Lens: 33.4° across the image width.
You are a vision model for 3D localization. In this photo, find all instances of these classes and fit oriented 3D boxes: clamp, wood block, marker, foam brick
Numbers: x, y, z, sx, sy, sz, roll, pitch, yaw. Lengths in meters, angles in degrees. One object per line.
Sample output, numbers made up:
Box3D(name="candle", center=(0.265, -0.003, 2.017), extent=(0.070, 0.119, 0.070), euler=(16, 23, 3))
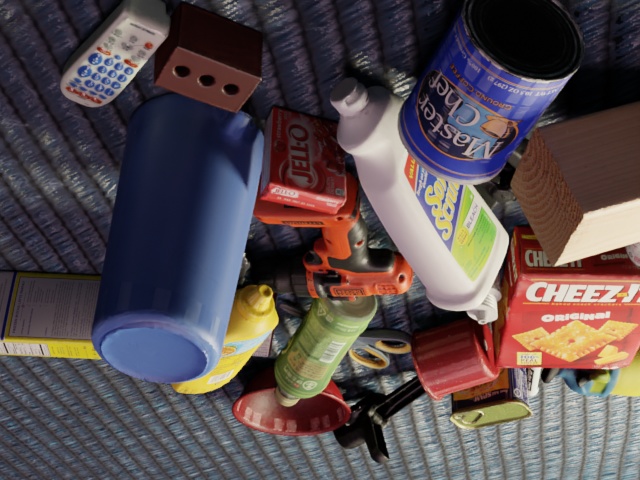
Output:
Box3D(name="clamp", center=(0.071, 0.247, 1.440), extent=(0.036, 0.164, 0.210), euler=(48, 142, -10))
Box3D(name="wood block", center=(0.281, -0.060, 0.907), extent=(0.206, 0.091, 0.090), euler=(-15, 153, -14))
Box3D(name="marker", center=(0.283, 0.172, 1.405), extent=(0.020, 0.020, 0.121), euler=(-1, 148, 5))
Box3D(name="foam brick", center=(-0.092, -0.150, 0.881), extent=(0.078, 0.051, 0.053), euler=(17, 144, -23))
Box3D(name="clamp", center=(0.174, -0.052, 1.038), extent=(0.120, 0.039, 0.171), euler=(-10, 139, 24))

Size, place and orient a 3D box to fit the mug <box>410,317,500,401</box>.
Box3D(name="mug", center=(0.172, 0.140, 1.308), extent=(0.082, 0.093, 0.117), euler=(-21, 172, 23))

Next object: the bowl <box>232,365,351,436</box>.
Box3D(name="bowl", center=(-0.038, 0.211, 1.448), extent=(0.162, 0.055, 0.162), euler=(1, 148, 1))

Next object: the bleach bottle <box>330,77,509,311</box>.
Box3D(name="bleach bottle", center=(0.083, -0.046, 0.974), extent=(0.068, 0.102, 0.250), euler=(3, 145, 44))

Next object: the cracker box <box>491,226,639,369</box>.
Box3D(name="cracker box", center=(0.286, 0.070, 1.194), extent=(0.164, 0.072, 0.214), euler=(0, 147, 1))

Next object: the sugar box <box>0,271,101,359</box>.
Box3D(name="sugar box", center=(-0.330, 0.086, 1.228), extent=(0.176, 0.093, 0.048), euler=(2, 147, 1))

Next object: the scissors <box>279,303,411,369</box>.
Box3D(name="scissors", center=(0.043, 0.112, 1.324), extent=(0.096, 0.016, 0.201), euler=(-18, 142, 26))

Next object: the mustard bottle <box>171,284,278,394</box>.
Box3D(name="mustard bottle", center=(-0.100, 0.105, 1.196), extent=(0.096, 0.058, 0.192), euler=(-13, 156, -37))

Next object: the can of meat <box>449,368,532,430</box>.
Box3D(name="can of meat", center=(0.217, 0.189, 1.374), extent=(0.102, 0.084, 0.057), euler=(-18, 143, 28))

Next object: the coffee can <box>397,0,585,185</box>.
Box3D(name="coffee can", center=(0.134, -0.125, 0.863), extent=(0.102, 0.103, 0.140), euler=(10, 146, -14))

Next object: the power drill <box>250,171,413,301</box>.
Box3D(name="power drill", center=(-0.007, 0.001, 1.114), extent=(0.185, 0.057, 0.187), euler=(-3, 149, 16))

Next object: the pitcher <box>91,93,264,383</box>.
Box3D(name="pitcher", center=(-0.131, 0.003, 0.947), extent=(0.145, 0.242, 0.149), euler=(1, 143, 7))

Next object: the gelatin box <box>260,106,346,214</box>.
Box3D(name="gelatin box", center=(-0.014, -0.072, 0.966), extent=(0.073, 0.089, 0.030), euler=(12, 146, -16))

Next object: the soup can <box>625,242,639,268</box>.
Box3D(name="soup can", center=(0.341, -0.019, 1.054), extent=(0.068, 0.068, 0.102), euler=(-3, 148, 7))

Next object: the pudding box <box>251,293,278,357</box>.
Box3D(name="pudding box", center=(-0.100, 0.101, 1.294), extent=(0.090, 0.039, 0.113), euler=(4, 149, -6))
